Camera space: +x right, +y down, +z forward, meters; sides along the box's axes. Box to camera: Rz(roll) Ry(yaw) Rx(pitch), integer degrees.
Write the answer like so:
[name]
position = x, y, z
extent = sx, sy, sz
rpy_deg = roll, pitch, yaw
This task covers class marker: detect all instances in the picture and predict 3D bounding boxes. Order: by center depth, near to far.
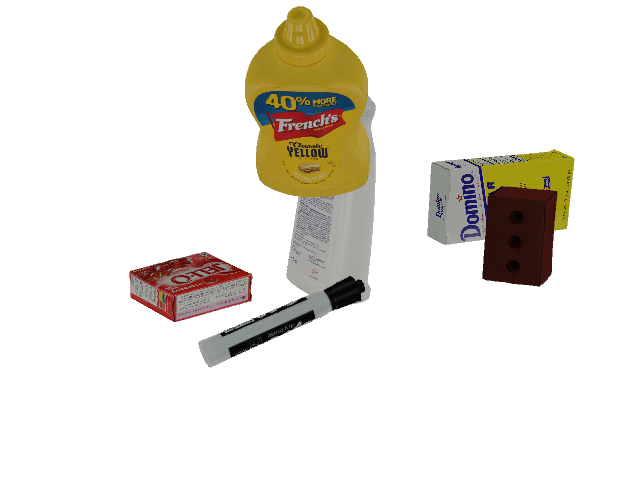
[marker]
position = -0.024, 0.053, 0.724
extent = 0.121, 0.020, 0.020
rpy_deg = -23, 6, -16

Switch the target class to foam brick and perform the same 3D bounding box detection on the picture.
[foam brick]
position = 0.174, -0.004, 0.932
extent = 0.053, 0.078, 0.051
rpy_deg = 7, 16, 22

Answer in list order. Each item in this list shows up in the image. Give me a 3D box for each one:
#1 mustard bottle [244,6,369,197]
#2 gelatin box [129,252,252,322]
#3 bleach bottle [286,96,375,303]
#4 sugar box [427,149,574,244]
[mustard bottle]
position = -0.010, -0.110, 0.846
extent = 0.096, 0.058, 0.191
rpy_deg = 3, -33, 6
[gelatin box]
position = -0.118, 0.041, 0.977
extent = 0.089, 0.030, 0.073
rpy_deg = -15, 26, -39
[bleach bottle]
position = 0.023, -0.063, 1.168
extent = 0.067, 0.251, 0.103
rpy_deg = -7, 23, -39
[sugar box]
position = 0.213, -0.052, 1.258
extent = 0.176, 0.093, 0.048
rpy_deg = -9, 21, -26
